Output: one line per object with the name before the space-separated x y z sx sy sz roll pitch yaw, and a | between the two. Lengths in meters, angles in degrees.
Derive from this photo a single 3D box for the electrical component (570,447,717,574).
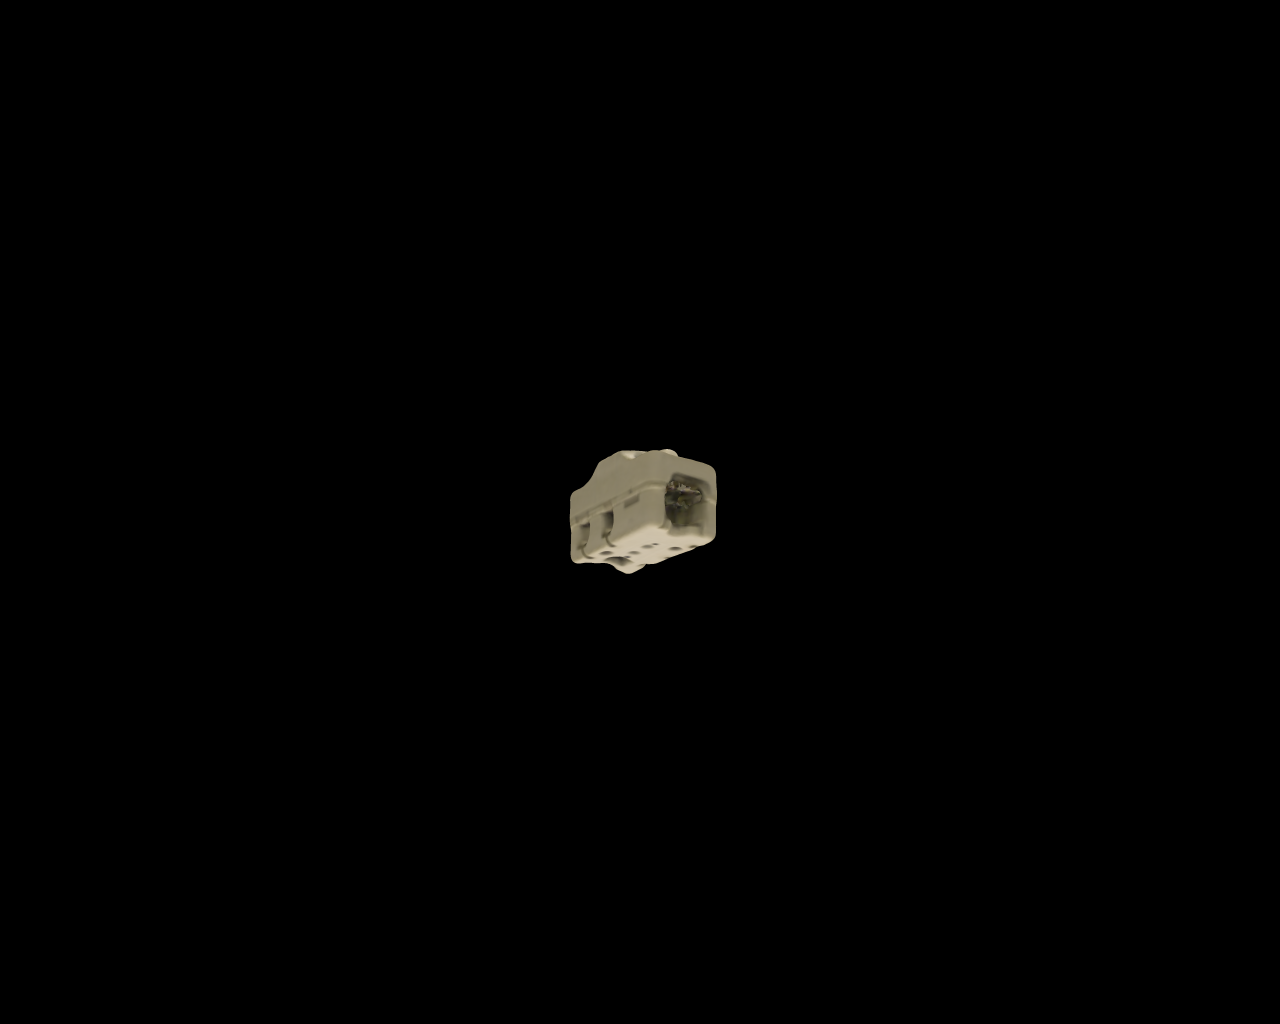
electrical component | 0.001 -0.003 0.650 0.050 0.056 0.089 14 -24 -33
